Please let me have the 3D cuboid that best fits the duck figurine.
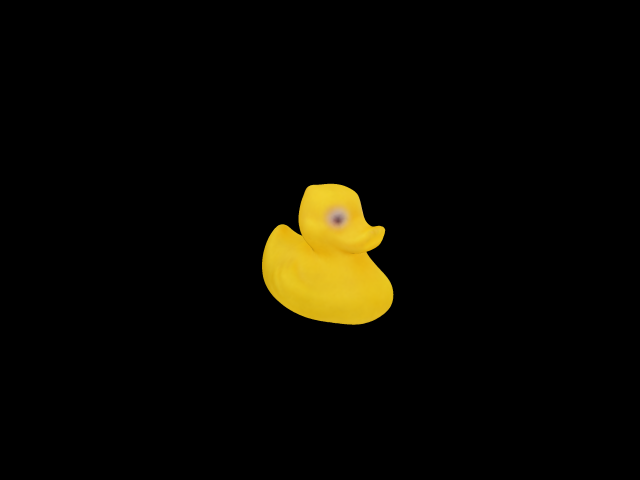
[{"bbox_3d":[0.004,0.001,0.400,0.104,0.086,0.078,20,32,36],"label":"duck figurine"}]
